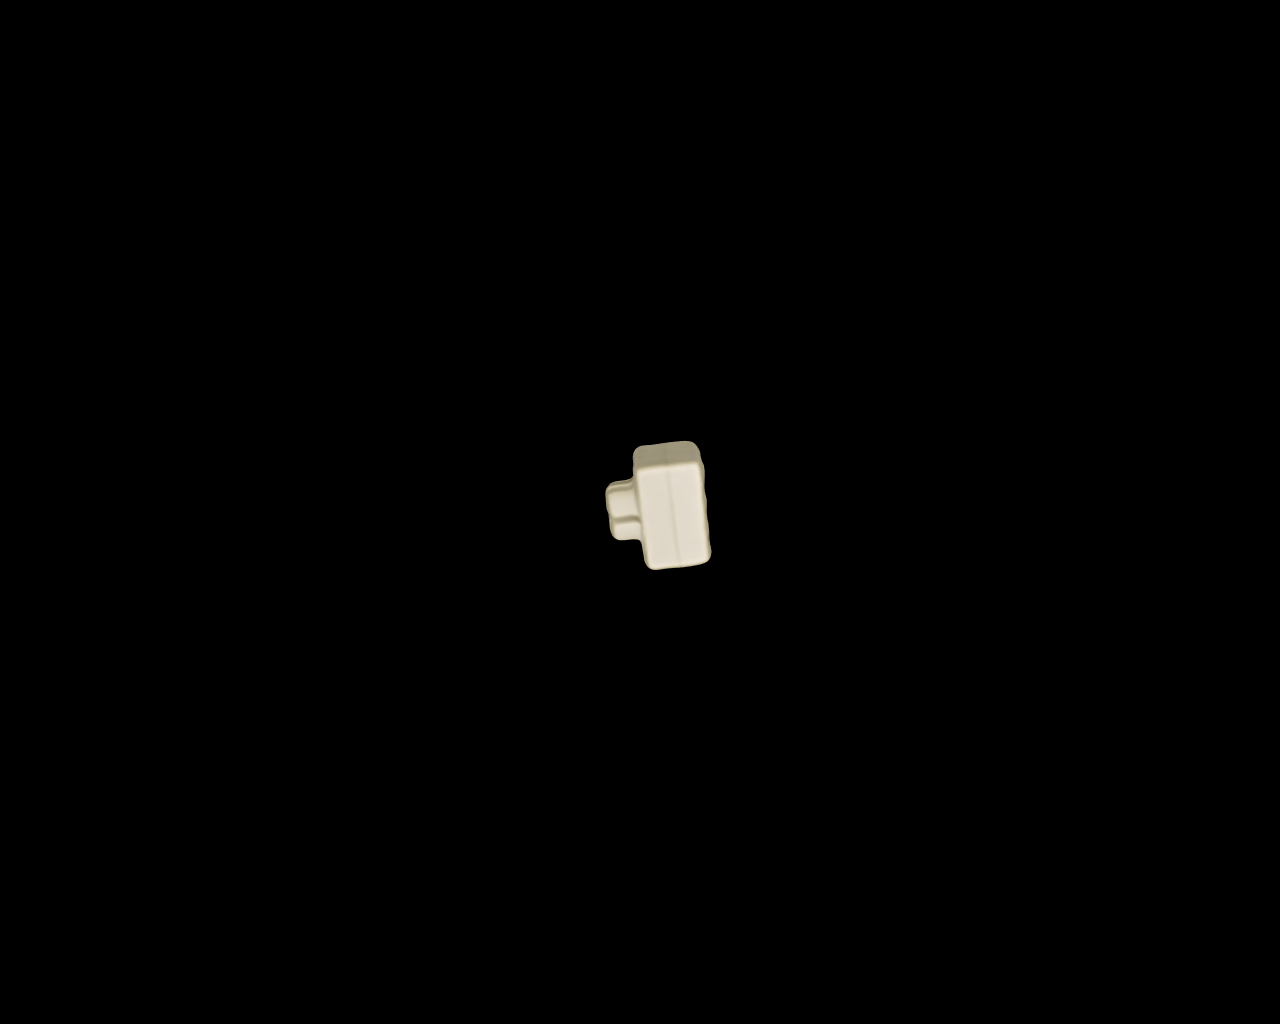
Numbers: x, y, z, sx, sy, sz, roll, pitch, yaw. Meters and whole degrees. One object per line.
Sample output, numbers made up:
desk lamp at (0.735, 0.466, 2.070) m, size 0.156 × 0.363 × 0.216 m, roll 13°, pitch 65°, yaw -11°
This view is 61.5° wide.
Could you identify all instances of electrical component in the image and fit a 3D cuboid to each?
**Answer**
electrical component at (0.001, -0.003, 0.650) m, size 0.077 × 0.065 × 0.047 m, roll -7°, pitch 20°, yaw 2°
